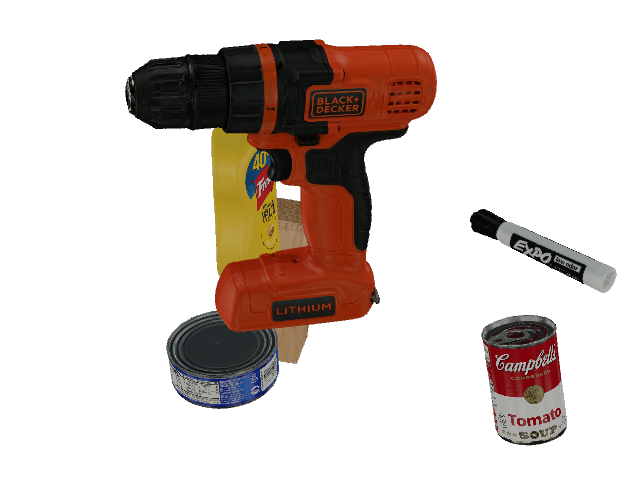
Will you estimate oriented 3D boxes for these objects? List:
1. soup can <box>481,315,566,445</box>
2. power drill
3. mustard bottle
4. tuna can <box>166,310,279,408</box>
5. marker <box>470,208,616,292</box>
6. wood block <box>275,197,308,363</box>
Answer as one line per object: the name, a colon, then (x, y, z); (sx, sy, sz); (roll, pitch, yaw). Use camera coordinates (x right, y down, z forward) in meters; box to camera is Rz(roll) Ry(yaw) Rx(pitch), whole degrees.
soup can: (0.189, 0.129, 0.988); (0.068, 0.102, 0.068); (-10, 17, 3)
power drill: (-0.026, -0.033, 0.660); (0.184, 0.188, 0.057); (-4, 36, -13)
mustard bottle: (-0.076, -0.063, 1.069); (0.058, 0.192, 0.096); (7, 25, 19)
tuna can: (-0.075, 0.092, 0.828); (0.086, 0.034, 0.086); (-2, 31, 1)
marker: (0.156, 0.005, 0.766); (0.020, 0.020, 0.121); (0, 22, -46)
wood block: (-0.058, 0.053, 1.479); (0.090, 0.206, 0.090); (9, 22, 6)
